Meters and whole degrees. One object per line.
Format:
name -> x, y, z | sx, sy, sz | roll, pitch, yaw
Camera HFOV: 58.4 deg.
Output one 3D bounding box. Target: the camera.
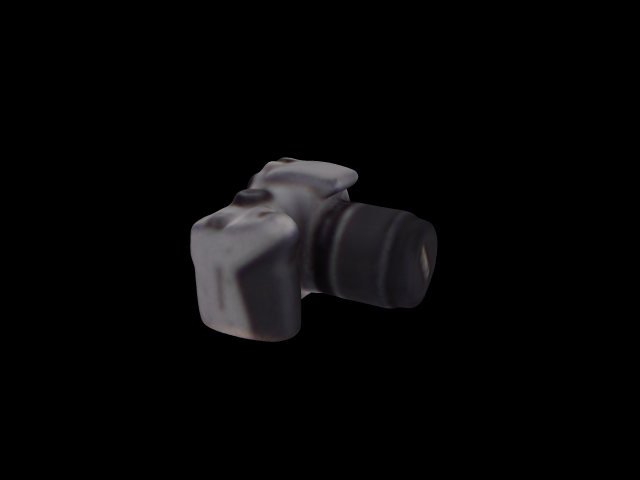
camera -> 0.004, 0.001, 0.400 | 0.136, 0.101, 0.143 | 11, 23, 27
